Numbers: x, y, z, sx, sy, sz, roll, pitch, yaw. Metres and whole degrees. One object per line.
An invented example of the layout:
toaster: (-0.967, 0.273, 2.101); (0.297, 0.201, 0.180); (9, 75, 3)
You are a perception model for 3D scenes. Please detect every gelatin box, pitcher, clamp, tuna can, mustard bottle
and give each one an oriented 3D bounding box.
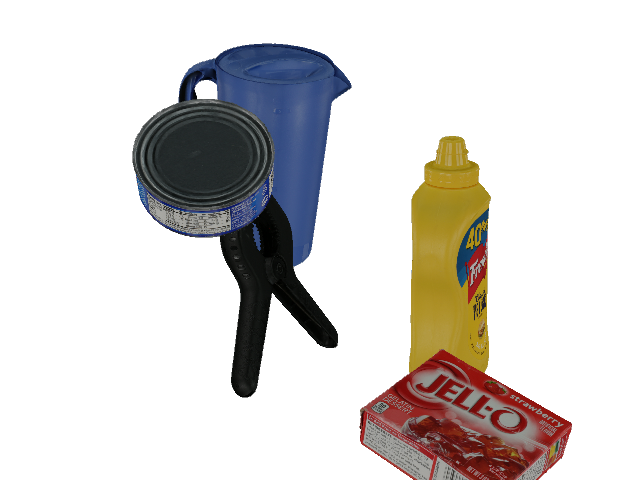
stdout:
gelatin box: (0.077, 0.103, 0.574); (0.089, 0.030, 0.073); (30, 41, 32)
pitcher: (-0.067, -0.094, 1.211); (0.144, 0.243, 0.149); (-22, 38, -40)
clamp: (-0.047, 0.032, 1.031); (0.036, 0.210, 0.164); (-10, 0, 33)
tuna can: (-0.071, -0.044, 0.655); (0.086, 0.086, 0.034); (0, -35, -2)
mustard bottle: (0.100, 0.015, 0.821); (0.058, 0.192, 0.096); (7, 20, 25)
